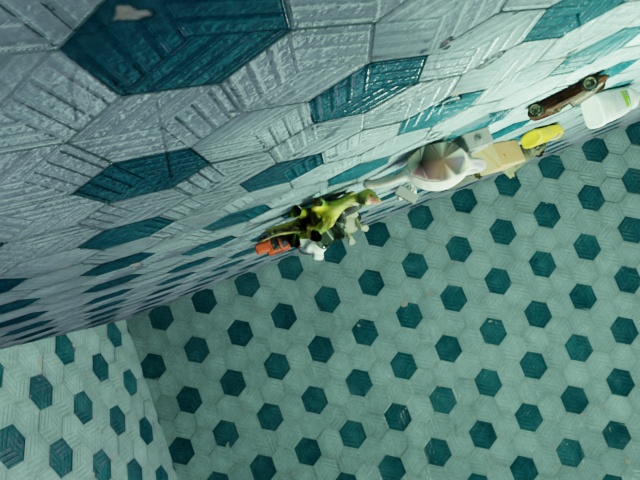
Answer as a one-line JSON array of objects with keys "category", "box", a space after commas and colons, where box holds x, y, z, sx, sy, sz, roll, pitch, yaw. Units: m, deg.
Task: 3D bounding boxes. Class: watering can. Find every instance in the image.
[{"category": "watering can", "box": [0.277, -0.184, 1.404, 0.347, 0.105, 0.223, -8, 173, 12]}]

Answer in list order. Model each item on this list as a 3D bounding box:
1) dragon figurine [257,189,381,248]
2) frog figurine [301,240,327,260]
[{"category": "dragon figurine", "box": [0.005, -0.079, 1.560, 0.407, 0.121, 0.246, -13, -169, 43]}, {"category": "frog figurine", "box": [-0.021, -0.001, 1.930, 0.138, 0.160, 0.121, -18, 176, -36]}]
